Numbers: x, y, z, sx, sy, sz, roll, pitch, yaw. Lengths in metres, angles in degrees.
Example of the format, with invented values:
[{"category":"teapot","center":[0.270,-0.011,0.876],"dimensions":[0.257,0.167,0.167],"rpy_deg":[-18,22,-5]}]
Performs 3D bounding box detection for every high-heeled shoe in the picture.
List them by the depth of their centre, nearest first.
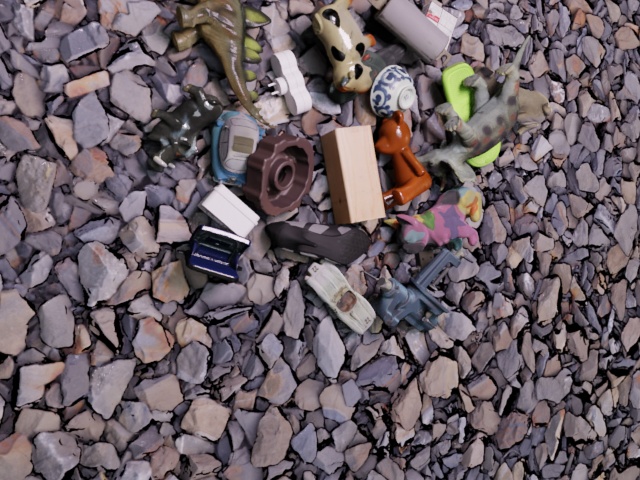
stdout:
[{"category":"high-heeled shoe","center":[-0.002,-0.004,1.208],"dimensions":[0.248,0.145,0.086],"rpy_deg":[4,102,-51]}]

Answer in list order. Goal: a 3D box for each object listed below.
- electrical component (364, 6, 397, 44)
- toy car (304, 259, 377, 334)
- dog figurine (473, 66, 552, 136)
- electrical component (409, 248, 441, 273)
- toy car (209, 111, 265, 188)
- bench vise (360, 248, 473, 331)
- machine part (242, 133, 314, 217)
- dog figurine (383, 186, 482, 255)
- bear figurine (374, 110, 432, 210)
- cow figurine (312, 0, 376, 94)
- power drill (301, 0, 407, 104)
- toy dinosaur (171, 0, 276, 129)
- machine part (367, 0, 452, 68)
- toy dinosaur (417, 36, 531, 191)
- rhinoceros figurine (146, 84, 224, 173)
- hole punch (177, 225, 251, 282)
[{"category":"electrical component","center":[0.173,-0.515,1.286],"dimensions":[0.119,0.048,0.074],"rpy_deg":[18,83,-22]},{"category":"toy car","center":[0.045,0.128,1.212],"dimensions":[0.073,0.056,0.201],"rpy_deg":[-47,106,-17]},{"category":"dog figurine","center":[0.467,-0.364,1.345],"dimensions":[0.190,0.172,0.121],"rpy_deg":[40,64,-24]},{"category":"electrical component","center":[0.259,0.051,1.322],"dimensions":[0.094,0.021,0.063],"rpy_deg":[-11,92,-22]},{"category":"toy car","center":[-0.172,-0.193,1.105],"dimensions":[0.109,0.103,0.161],"rpy_deg":[10,83,-21]},{"category":"bench vise","center":[0.237,0.104,1.246],"dimensions":[0.223,0.129,0.240],"rpy_deg":[40,95,-25]},{"category":"machine part","center":[-0.084,-0.137,1.120],"dimensions":[0.179,0.056,0.179],"rpy_deg":[-33,135,-40]},{"category":"dog figurine","center":[0.267,-0.052,1.284],"dimensions":[0.219,0.108,0.191],"rpy_deg":[11,81,-17]},{"category":"bear figurine","center":[0.174,-0.186,1.242],"dimensions":[0.132,0.120,0.195],"rpy_deg":[-32,99,-17]},{"category":"cow figurine","center":[0.051,-0.400,1.139],"dimensions":[0.127,0.086,0.194],"rpy_deg":[-40,110,-21]},{"category":"power drill","center":[0.070,-0.440,1.232],"dimensions":[0.232,0.086,0.207],"rpy_deg":[-48,113,-14]},{"category":"toy dinosaur","center":[-0.203,-0.451,1.098],"dimensions":[0.198,0.105,0.470],"rpy_deg":[-14,96,-24]},{"category":"machine part","center":[0.211,-0.487,1.233],"dimensions":[0.243,0.079,0.079],"rpy_deg":[33,77,-17]},{"category":"toy dinosaur","center":[0.390,-0.279,1.271],"dimensions":[0.405,0.131,0.192],"rpy_deg":[-40,127,-2]},{"category":"rhinoceros figurine","center":[-0.274,-0.218,1.066],"dimensions":[0.112,0.073,0.190],"rpy_deg":[44,91,-3]},{"category":"hole punch","center":[-0.206,0.019,1.074],"dimensions":[0.142,0.116,0.092],"rpy_deg":[16,95,-20]}]
